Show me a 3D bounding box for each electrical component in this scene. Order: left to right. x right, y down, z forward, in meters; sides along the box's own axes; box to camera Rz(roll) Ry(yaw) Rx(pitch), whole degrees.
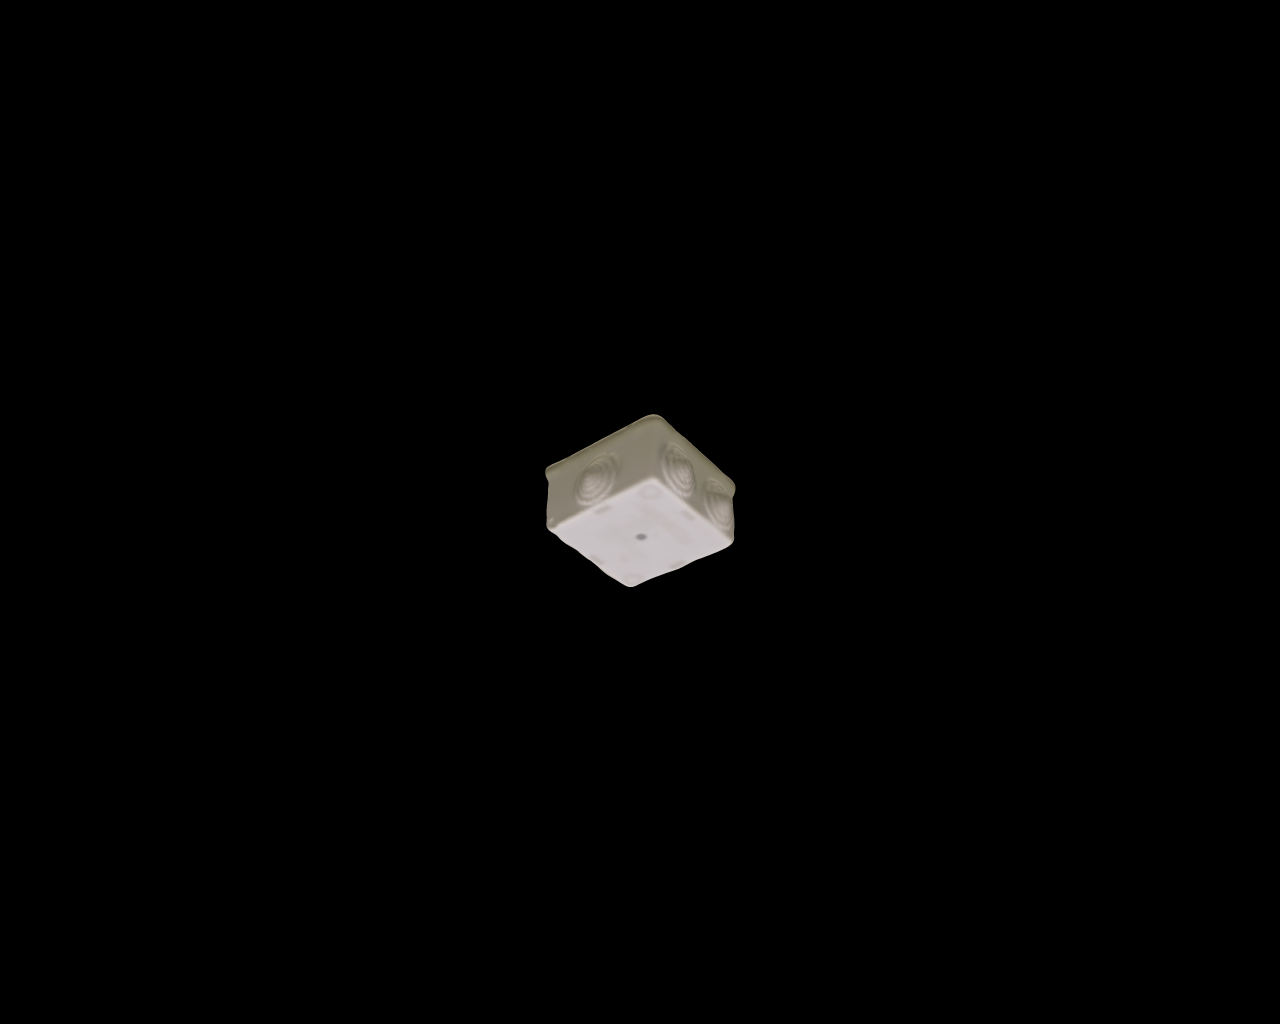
[{"bbox_3d":[0.001,-0.003,0.650,0.099,0.048,0.099,-25,-44,28],"label":"electrical component"}]
